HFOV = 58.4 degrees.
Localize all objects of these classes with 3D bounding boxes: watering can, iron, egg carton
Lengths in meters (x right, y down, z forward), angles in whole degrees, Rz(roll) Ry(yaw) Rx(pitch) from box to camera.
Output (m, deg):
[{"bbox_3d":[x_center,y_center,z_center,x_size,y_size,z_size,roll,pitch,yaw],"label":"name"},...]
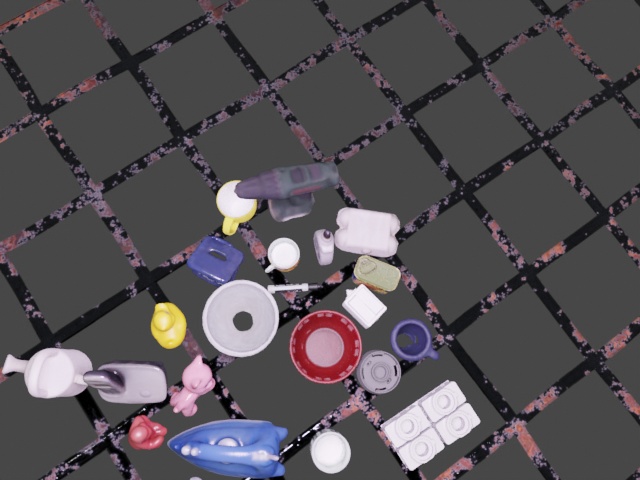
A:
[{"bbox_3d":[-0.554,0.273,1.171,0.173,0.194,0.101,-9,78,-5],"label":"watering can"},{"bbox_3d":[-0.198,0.436,1.182,0.258,0.141,0.119,3,77,-3],"label":"iron"},{"bbox_3d":[0.110,-0.017,1.342,0.150,0.069,0.107,7,77,-2],"label":"egg carton"}]

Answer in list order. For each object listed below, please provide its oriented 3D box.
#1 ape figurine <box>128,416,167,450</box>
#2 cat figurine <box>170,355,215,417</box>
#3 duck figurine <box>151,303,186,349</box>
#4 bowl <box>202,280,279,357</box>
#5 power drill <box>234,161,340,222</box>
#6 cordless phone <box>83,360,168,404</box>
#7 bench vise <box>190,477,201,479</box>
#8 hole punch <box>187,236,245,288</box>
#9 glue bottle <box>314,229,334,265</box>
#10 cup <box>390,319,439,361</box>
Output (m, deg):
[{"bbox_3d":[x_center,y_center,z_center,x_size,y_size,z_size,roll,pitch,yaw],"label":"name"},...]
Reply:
[{"bbox_3d":[-0.371,0.408,1.203,0.076,0.092,0.078,-24,79,-8],"label":"ape figurine"},{"bbox_3d":[-0.271,0.313,1.218,0.067,0.117,0.128,32,77,5],"label":"cat figurine"},{"bbox_3d":[-0.338,0.186,1.259,0.077,0.086,0.104,-14,78,-6],"label":"duck figurine"},{"bbox_3d":[-0.174,0.177,1.277,0.167,0.074,0.167,1,77,-3],"label":"bowl"},{"bbox_3d":[-0.072,-0.108,1.280,0.230,0.208,0.075,-17,78,-7],"label":"power drill"},{"bbox_3d":[-0.399,0.293,1.180,0.147,0.185,0.094,-1,77,-3],"label":"cordless phone"},{"bbox_3d":[-0.287,0.575,1.104,0.121,0.219,0.207,-2,77,-3],"label":"bench vise"},{"bbox_3d":[-0.235,0.045,1.295,0.108,0.091,0.101,26,77,3],"label":"hole punch"},{"bbox_3d":[0.012,0.005,1.278,0.037,0.173,0.078,-11,78,-5],"label":"glue bottle"},{"bbox_3d":[0.207,0.232,1.277,0.117,0.095,0.092,32,77,4],"label":"cup"}]
